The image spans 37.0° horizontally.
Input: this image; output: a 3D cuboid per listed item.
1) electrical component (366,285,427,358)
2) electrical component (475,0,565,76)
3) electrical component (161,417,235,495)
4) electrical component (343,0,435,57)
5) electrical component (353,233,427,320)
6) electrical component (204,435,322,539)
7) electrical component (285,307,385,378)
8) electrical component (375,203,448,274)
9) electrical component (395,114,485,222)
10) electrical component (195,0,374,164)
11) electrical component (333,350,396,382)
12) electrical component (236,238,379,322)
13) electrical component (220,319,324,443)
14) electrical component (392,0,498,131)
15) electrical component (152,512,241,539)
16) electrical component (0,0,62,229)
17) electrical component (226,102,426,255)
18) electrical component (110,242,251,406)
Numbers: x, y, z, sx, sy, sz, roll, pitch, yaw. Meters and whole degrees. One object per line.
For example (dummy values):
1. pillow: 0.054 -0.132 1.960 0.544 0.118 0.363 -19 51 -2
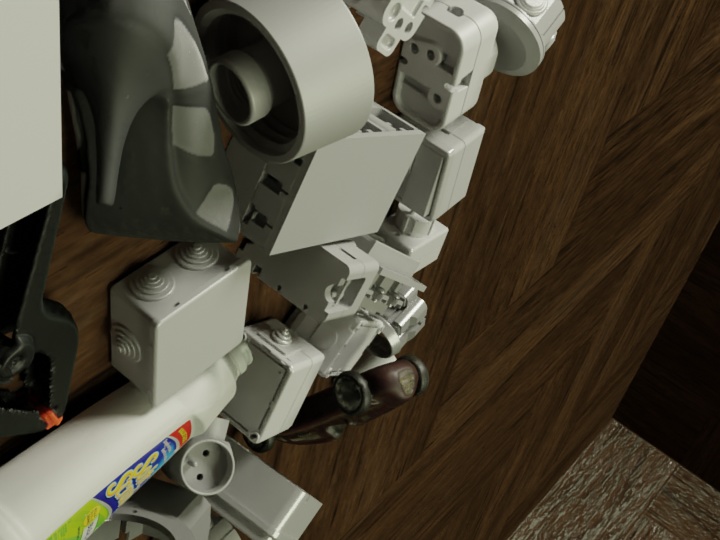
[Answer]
1. electrical component: 0.029 0.051 1.086 0.057 0.058 0.078 -46 157 -30
2. electrical component: 0.122 -0.202 0.876 0.051 0.080 0.080 -53 159 -21
3. electrical component: -0.127 0.137 0.866 0.077 0.044 0.079 -7 -112 67
4. electrical component: 0.013 -0.187 0.694 0.078 0.057 0.058 -58 159 8
5. electrical component: 0.000 0.000 0.916 0.063 0.079 0.121 -58 159 4
6. electrical component: -0.099 0.196 0.953 0.057 0.113 0.078 -54 159 -10
7. electrical component: -0.025 0.055 0.980 0.061 0.061 0.096 -54 166 5
8. electrical component: 0.048 -0.041 1.002 0.066 0.047 0.076 -30 148 -48
9. electrical component: 0.059 -0.098 0.919 0.061 0.062 0.096 -38 153 -37
10. electrical component: -0.051 -0.112 0.609 0.060 0.108 0.108 -34 151 -30
11. electrical component: 0.004 0.110 1.144 0.065 0.044 0.044 -41 155 -21
12. electrical component: -0.038 -0.006 0.812 0.056 0.089 0.050 -9 130 -62
13. electrical component: -0.075 0.086 0.909 0.061 0.062 0.096 -16 137 -58
14. electrical component: 0.069 -0.166 0.850 0.059 0.054 0.095 -38 153 -37
15. electrical component: -0.150 0.264 0.993 0.051 0.080 0.080 -38 153 -48
16. electrical component: -0.177 -0.083 0.438 0.089 0.062 0.150 -36 152 -39
17. electrical component: -0.029 -0.072 0.771 0.150 0.062 0.089 -15 136 -59
18. electrical component: -0.125 0.031 0.739 0.100 0.048 0.099 -38 153 -37
